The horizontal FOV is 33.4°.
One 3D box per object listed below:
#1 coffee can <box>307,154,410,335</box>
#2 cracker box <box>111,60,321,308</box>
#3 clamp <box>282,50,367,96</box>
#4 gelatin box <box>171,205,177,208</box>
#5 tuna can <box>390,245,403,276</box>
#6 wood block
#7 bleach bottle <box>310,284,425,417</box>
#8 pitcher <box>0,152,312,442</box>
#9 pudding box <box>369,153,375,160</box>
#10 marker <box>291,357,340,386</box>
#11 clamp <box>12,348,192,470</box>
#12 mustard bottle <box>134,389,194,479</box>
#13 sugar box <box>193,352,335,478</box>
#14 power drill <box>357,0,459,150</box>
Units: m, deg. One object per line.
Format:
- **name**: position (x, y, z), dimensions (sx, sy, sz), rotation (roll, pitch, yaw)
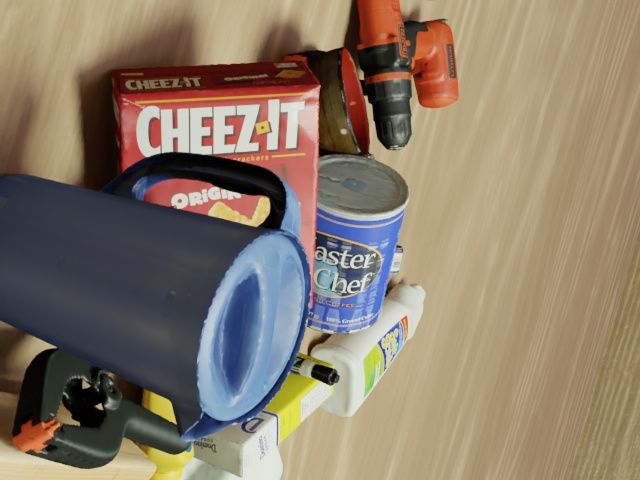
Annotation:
- **coffee can**: position (0.022, 0.004, 1.014), dimensions (0.102, 0.103, 0.140), rotation (-39, 148, -48)
- **cracker box**: position (-0.086, -0.036, 0.899), dimensions (0.164, 0.072, 0.214), rotation (-5, 118, -14)
- **clamp**: position (0.011, -0.157, 1.147), dimensions (0.171, 0.039, 0.120), rotation (58, 42, -53)
- **gelatin box**: position (-0.138, 0.022, 0.853), dimensions (0.030, 0.073, 0.089), rotation (-77, 154, -63)
- **tuna can**: position (0.056, 0.016, 1.275), dimensions (0.086, 0.086, 0.034), rotation (1, 103, -62)
- **wood block**: position (-0.229, 0.175, 0.799), dimensions (0.091, 0.090, 0.205), rotation (-55, 152, 3)
- **bleach bottle**: position (0.075, 0.122, 1.399), dimensions (0.250, 0.068, 0.102), rotation (-43, 140, -49)
- **pitcher**: position (-0.133, 0.020, 0.747), dimensions (0.149, 0.243, 0.145), rotation (-39, 137, -48)
- **pudding box**: position (0.018, -0.029, 1.103), dimensions (0.089, 0.039, 0.113), rotation (-36, 135, -29)
- **marker**: position (-0.032, 0.129, 1.131), dimensions (0.020, 0.121, 0.020), rotation (-35, 133, -49)
- **clamp**: position (-0.166, 0.126, 0.813), dimensions (0.164, 0.036, 0.210), rotation (57, 14, -8)
- **mustard bottle**: position (-0.140, 0.151, 0.991), dimensions (0.096, 0.058, 0.192), rotation (-111, -151, -71)
- **sugar box**: position (-0.068, 0.172, 1.120), dimensions (0.175, 0.093, 0.048), rotation (-33, 132, -52)
- **power drill**: position (0.104, -0.194, 1.234), dimensions (0.187, 0.057, 0.184), rotation (-8, 93, -64)
